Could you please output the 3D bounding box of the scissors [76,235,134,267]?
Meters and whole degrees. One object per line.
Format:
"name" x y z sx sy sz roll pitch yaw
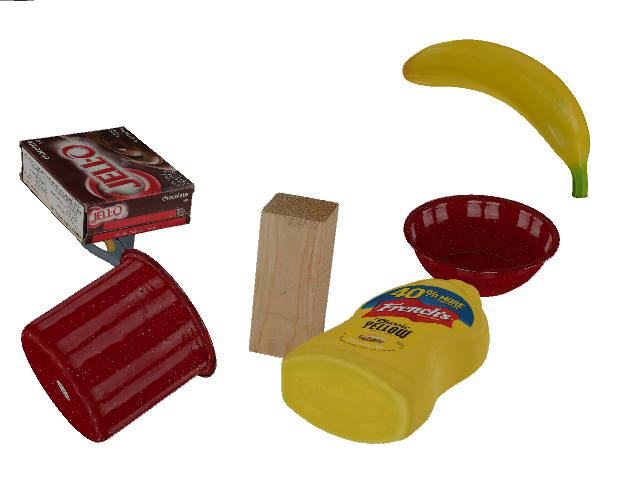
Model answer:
"scissors" -0.199 0.026 1.162 0.016 0.201 0.096 -28 21 33

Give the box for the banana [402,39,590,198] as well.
"banana" 0.133 -0.109 0.791 0.037 0.070 0.198 2 31 -44

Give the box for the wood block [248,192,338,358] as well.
"wood block" -0.037 0.050 1.464 0.090 0.206 0.090 10 22 9

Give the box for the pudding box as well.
"pudding box" -0.162 -0.043 0.799 0.089 0.039 0.114 -13 34 -37

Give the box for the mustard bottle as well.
"mustard bottle" 0.062 0.071 0.737 0.096 0.058 0.191 11 23 31

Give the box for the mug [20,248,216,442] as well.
"mug" -0.127 0.067 0.644 0.081 0.093 0.117 -35 7 -27

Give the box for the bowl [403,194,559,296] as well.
"bowl" 0.167 0.012 1.122 0.162 0.055 0.162 0 31 0
